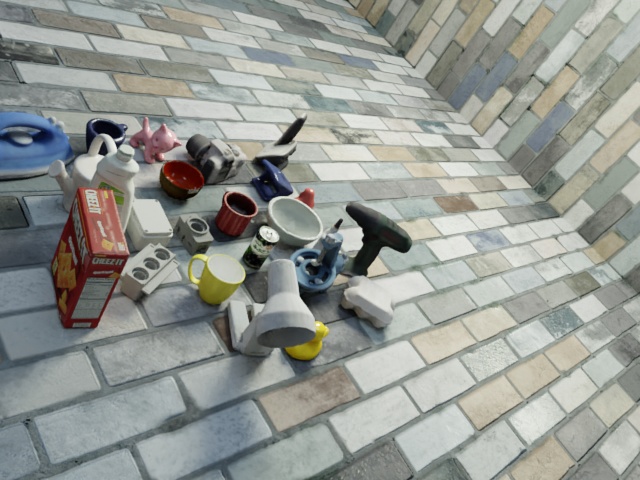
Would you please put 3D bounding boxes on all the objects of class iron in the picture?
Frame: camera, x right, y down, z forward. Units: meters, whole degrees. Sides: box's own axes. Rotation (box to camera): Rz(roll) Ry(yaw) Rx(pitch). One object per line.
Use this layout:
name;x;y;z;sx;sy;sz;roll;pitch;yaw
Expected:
iron;-0.644;-0.223;1.243;0.259;0.141;0.118;-15;58;-49

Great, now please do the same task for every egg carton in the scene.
egg carton;0.129;0.162;1.513;0.150;0.069;0.107;31;34;-6

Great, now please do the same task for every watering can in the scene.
watering can;-0.487;-0.139;1.232;0.101;0.194;0.173;41;35;9

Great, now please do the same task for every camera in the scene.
camera;-0.295;-0.244;1.605;0.136;0.100;0.143;43;35;11

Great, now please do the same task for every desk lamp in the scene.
desk lamp;-0.103;0.155;1.193;0.118;0.213;0.203;12;41;-31

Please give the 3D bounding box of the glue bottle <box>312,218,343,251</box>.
glue bottle;0.014;0.005;1.509;0.037;0.173;0.078;40;34;6

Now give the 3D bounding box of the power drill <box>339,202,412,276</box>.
power drill;0.127;0.007;1.572;0.230;0.208;0.075;19;37;-23

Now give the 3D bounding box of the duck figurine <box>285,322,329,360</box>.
duck figurine;-0.025;0.220;1.296;0.105;0.086;0.077;-2;49;-42

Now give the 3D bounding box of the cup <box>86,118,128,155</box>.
cup;-0.526;-0.241;1.407;0.091;0.095;0.118;39;34;5

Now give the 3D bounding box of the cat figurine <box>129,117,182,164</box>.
cat figurine;-0.427;-0.268;1.504;0.127;0.117;0.067;44;35;13

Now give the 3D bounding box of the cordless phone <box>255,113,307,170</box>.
cordless phone;-0.111;-0.309;1.767;0.094;0.185;0.148;33;34;-4

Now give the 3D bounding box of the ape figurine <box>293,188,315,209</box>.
ape figurine;-0.043;-0.115;1.675;0.078;0.092;0.076;12;40;-30

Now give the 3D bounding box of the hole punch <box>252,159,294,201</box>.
hole punch;-0.130;-0.175;1.674;0.101;0.091;0.108;-3;50;-43

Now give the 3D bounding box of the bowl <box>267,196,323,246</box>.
bowl;-0.080;-0.038;1.567;0.168;0.074;0.167;23;36;-18

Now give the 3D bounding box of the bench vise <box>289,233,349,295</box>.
bench vise;0.004;0.045;1.412;0.121;0.219;0.208;39;34;5
